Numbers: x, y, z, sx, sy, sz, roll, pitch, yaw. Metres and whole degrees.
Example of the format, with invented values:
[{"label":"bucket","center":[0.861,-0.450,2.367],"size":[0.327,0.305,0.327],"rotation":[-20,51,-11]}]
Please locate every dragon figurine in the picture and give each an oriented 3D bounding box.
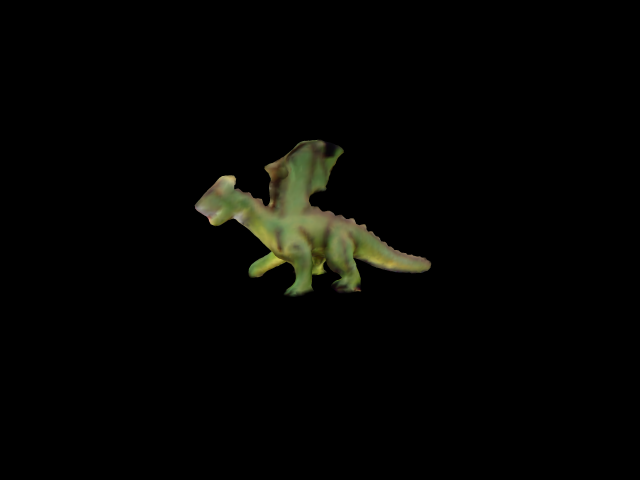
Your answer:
[{"label":"dragon figurine","center":[0.003,-0.043,0.850],"size":[0.411,0.240,0.123],"rotation":[-5,12,-20]}]
